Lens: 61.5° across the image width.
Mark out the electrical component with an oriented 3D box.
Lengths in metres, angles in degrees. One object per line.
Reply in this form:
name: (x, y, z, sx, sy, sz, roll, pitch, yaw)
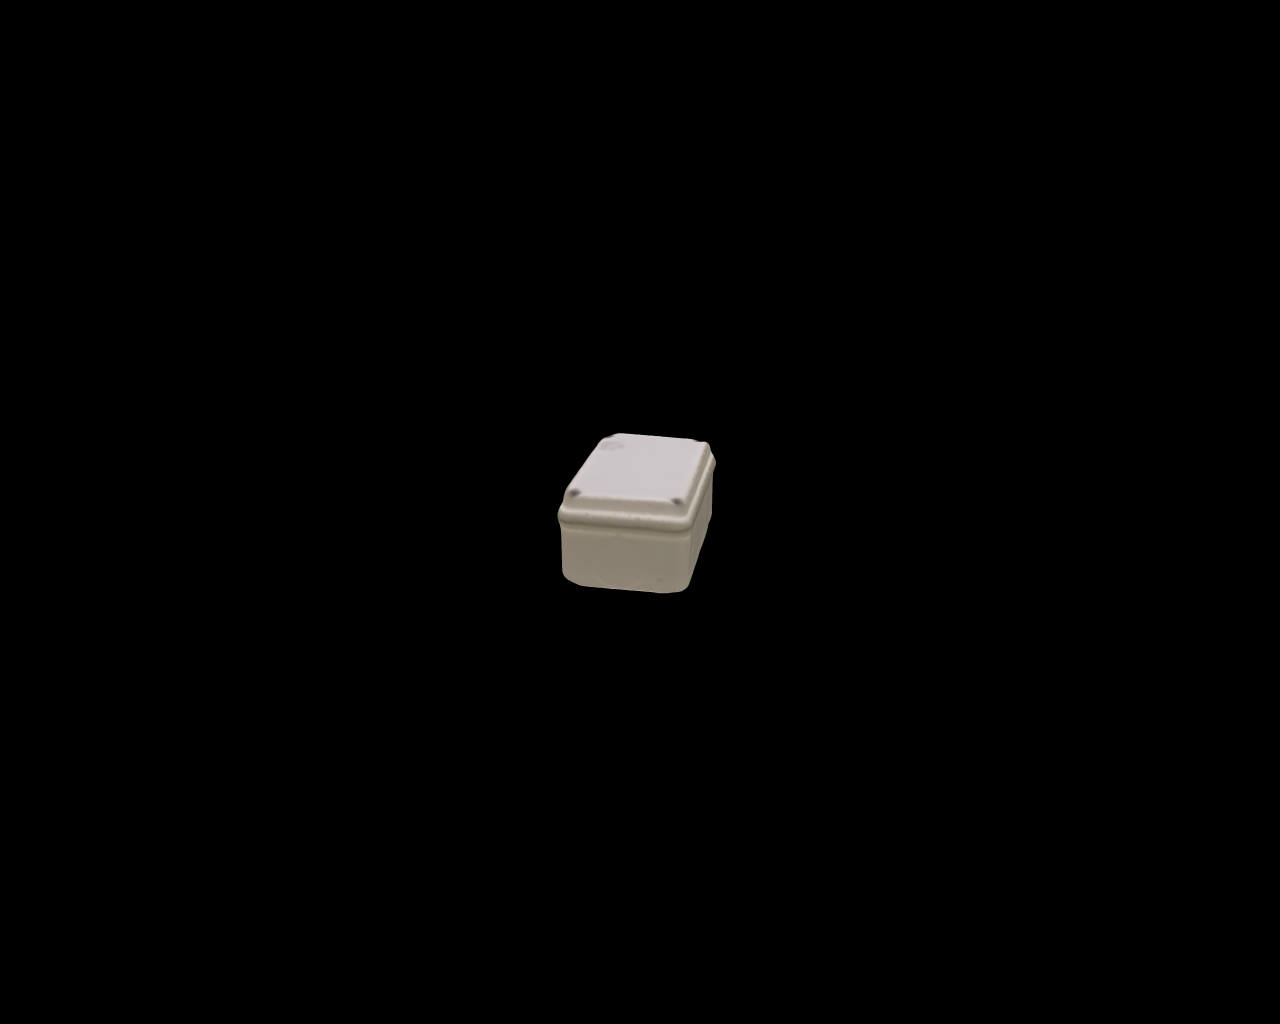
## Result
electrical component: (0.001, -0.003, 0.650, 0.078, 0.057, 0.113, 5, 25, 10)
